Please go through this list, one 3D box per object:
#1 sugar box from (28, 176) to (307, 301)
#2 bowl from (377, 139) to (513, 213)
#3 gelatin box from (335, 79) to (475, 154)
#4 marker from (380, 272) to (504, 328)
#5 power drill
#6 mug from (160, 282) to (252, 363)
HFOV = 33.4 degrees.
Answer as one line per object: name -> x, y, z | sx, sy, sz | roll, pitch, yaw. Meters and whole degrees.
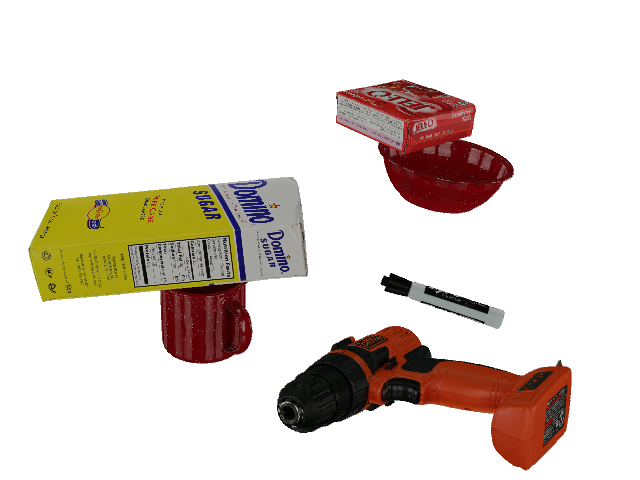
sugar box -> -0.099, -0.004, 0.722 | 0.176, 0.048, 0.093 | -8, 24, -1
bowl -> 0.143, -0.075, 1.259 | 0.162, 0.055, 0.162 | 8, 24, -4
gelatin box -> 0.067, -0.102, 0.854 | 0.073, 0.030, 0.089 | -16, 30, -34
marker -> 0.116, 0.057, 1.026 | 0.121, 0.020, 0.020 | 19, 1, 3
power drill -> 0.082, 0.118, 0.809 | 0.188, 0.057, 0.184 | 11, 18, 30
mug -> -0.105, 0.070, 1.030 | 0.093, 0.081, 0.117 | -22, 36, -39
